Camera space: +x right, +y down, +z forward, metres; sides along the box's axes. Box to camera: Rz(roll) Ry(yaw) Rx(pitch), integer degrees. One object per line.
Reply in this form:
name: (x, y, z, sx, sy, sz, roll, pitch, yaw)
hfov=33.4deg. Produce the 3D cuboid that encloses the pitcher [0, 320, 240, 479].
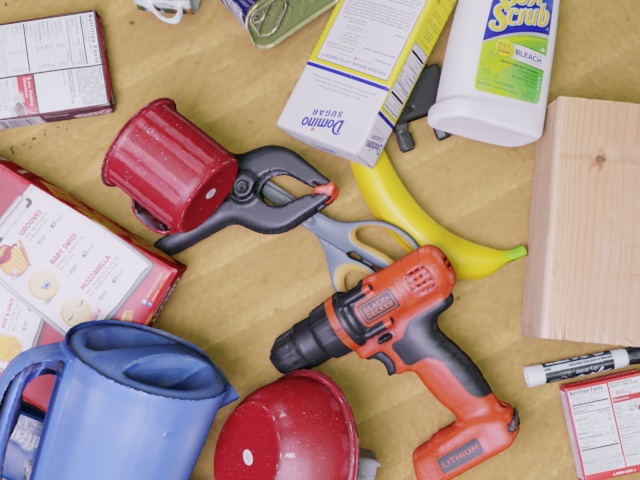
pitcher: (-0.180, 0.193, 0.846, 0.149, 0.144, 0.243, 24, 103, 14)

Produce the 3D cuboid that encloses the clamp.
clamp: (-0.072, -0.035, 0.947, 0.172, 0.039, 0.120, 11, 94, 15)

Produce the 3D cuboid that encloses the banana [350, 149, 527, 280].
banana: (0.090, -0.023, 0.963, 0.198, 0.037, 0.069, 39, 67, 0)

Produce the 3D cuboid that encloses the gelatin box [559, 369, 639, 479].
gelatin box: (0.260, 0.166, 0.955, 0.073, 0.030, 0.089, -12, 87, -1)

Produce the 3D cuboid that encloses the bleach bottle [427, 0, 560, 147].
bleach bottle: (0.165, -0.216, 0.955, 0.102, 0.068, 0.251, 12, 81, -19)

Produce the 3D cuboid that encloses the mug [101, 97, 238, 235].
mug: (-0.128, -0.051, 0.907, 0.081, 0.093, 0.117, 38, 128, 12)

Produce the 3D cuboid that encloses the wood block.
wood block: (0.236, -0.013, 0.937, 0.091, 0.090, 0.206, 6, 86, 0)

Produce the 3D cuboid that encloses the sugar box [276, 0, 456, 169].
sugar box: (0.042, -0.160, 0.949, 0.093, 0.048, 0.176, 25, 88, 31)

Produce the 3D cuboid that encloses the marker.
marker: (0.245, 0.112, 0.963, 0.121, 0.020, 0.020, -11, 86, -2)

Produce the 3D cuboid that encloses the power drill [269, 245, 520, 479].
power drill: (0.070, 0.121, 0.926, 0.185, 0.057, 0.187, -32, 93, 20)

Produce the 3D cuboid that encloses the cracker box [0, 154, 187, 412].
cracker box: (-0.249, 0.039, 0.927, 0.213, 0.072, 0.164, 31, 92, 1)

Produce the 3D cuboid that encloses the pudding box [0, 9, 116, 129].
pudding box: (-0.247, -0.153, 0.962, 0.113, 0.039, 0.090, -9, 86, -4)

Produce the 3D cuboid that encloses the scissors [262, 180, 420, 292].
scissors: (-0.006, 0.001, 0.964, 0.202, 0.016, 0.096, 19, 107, 15)

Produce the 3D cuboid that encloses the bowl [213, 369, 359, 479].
bowl: (-0.040, 0.183, 0.881, 0.055, 0.162, 0.162, 16, 85, -38)

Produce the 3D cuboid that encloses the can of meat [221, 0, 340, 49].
can of meat: (-0.041, -0.233, 0.949, 0.102, 0.057, 0.084, -36, 60, -4)
